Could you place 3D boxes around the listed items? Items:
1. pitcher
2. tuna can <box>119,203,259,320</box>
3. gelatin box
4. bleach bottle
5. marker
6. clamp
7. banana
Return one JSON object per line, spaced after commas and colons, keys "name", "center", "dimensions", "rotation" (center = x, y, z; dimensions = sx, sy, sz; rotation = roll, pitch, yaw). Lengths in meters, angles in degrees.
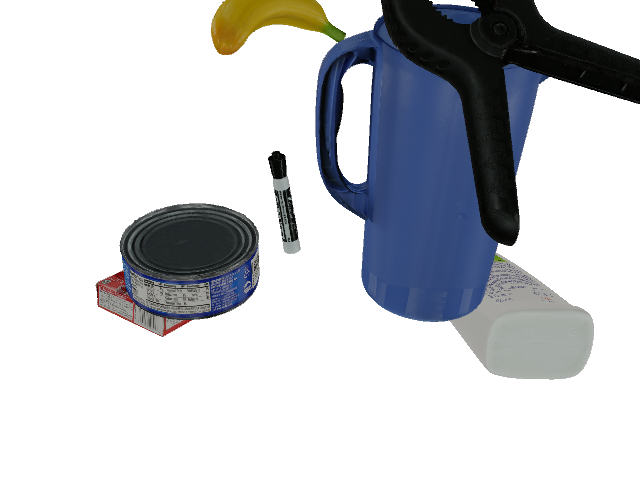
{"name": "pitcher", "center": [0.086, -0.059, 0.862], "dimensions": [0.149, 0.243, 0.144], "rotation": [26, 37, 30]}
{"name": "tuna can", "center": [-0.080, 0.013, 0.666], "dimensions": [0.086, 0.034, 0.086], "rotation": [0, 32, 0]}
{"name": "gelatin box", "center": [-0.159, 0.053, 1.028], "dimensions": [0.089, 0.030, 0.073], "rotation": [21, 30, 30]}
{"name": "bleach bottle", "center": [0.160, 0.047, 1.020], "dimensions": [0.102, 0.068, 0.251], "rotation": [2, 20, -14]}
{"name": "marker", "center": [-0.040, -0.042, 1.164], "dimensions": [0.020, 0.121, 0.020], "rotation": [-7, 29, 4]}
{"name": "clamp", "center": [0.097, -0.106, 0.624], "dimensions": [0.164, 0.210, 0.036], "rotation": [-42, -10, -24]}
{"name": "banana", "center": [-0.047, -0.204, 0.973], "dimensions": [0.070, 0.037, 0.197], "rotation": [40, 32, 19]}
